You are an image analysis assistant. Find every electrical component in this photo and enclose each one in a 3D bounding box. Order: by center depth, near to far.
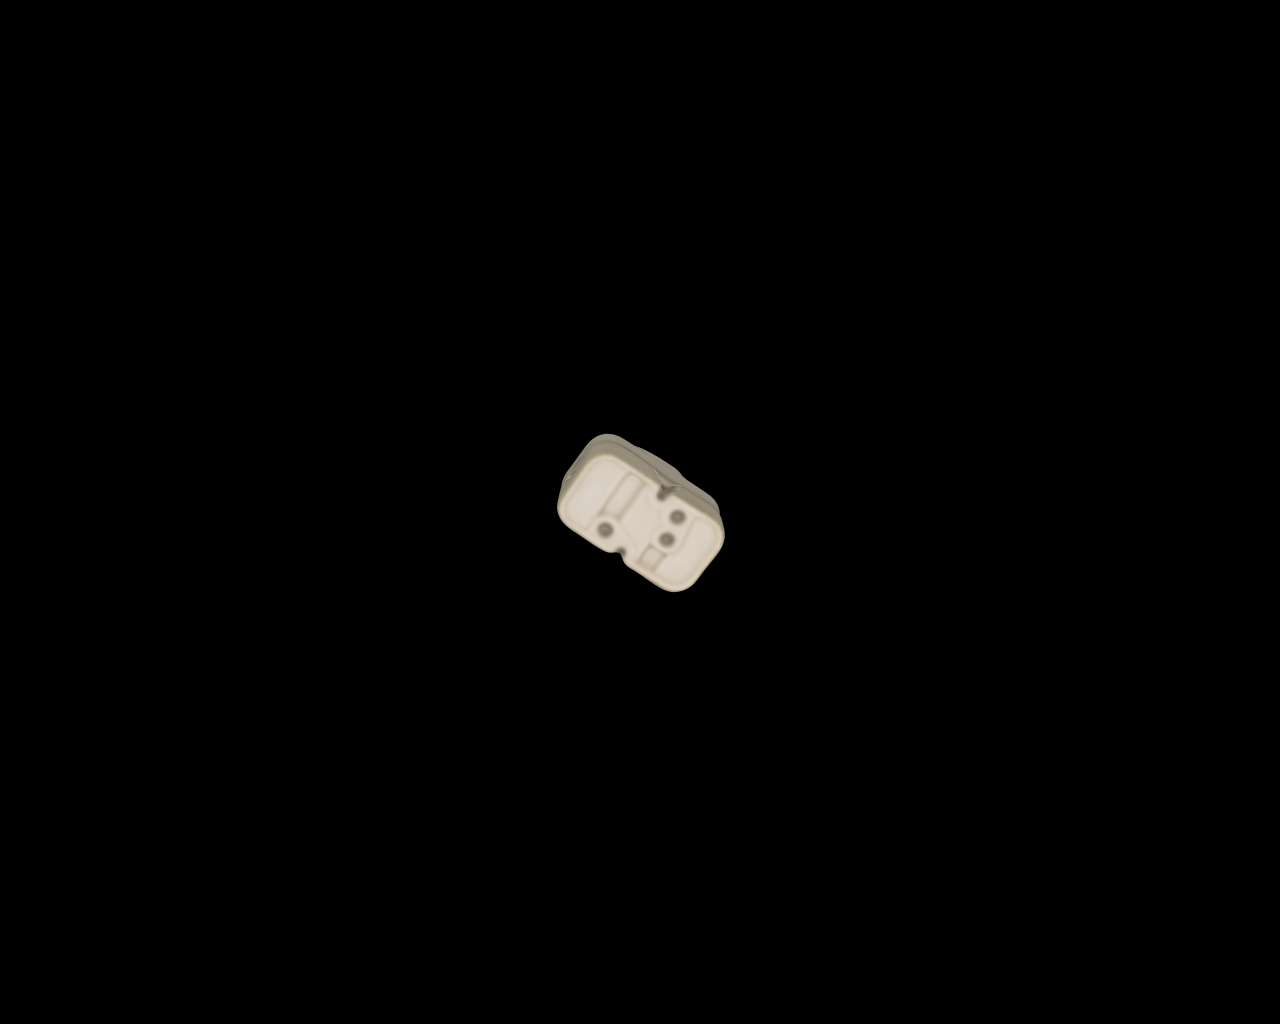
[{"bbox_3d":[0.001,-0.003,0.650,0.095,0.053,0.059,33,16,-11],"label":"electrical component"}]
